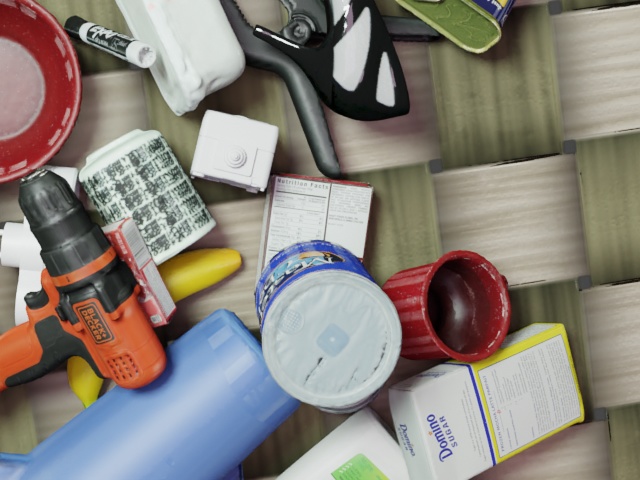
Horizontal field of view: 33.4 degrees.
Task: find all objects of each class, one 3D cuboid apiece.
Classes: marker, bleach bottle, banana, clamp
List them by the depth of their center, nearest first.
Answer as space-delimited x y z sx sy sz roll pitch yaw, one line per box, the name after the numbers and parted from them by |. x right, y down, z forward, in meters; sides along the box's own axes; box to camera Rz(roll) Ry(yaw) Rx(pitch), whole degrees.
-0.172 -0.162 0.862 0.020 0.121 0.020 -20 122 -35 | marker
-0.021 -0.163 0.907 0.210 0.036 0.164 29 81 -7 | clamp
-0.155 0.067 0.919 0.198 0.037 0.069 -47 127 2 | banana
-0.021 0.263 0.937 0.251 0.068 0.102 -41 99 1 | bleach bottle

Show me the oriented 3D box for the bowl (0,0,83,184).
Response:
-0.274 -0.126 0.875 0.162 0.055 0.162 -1 95 -6 | bowl

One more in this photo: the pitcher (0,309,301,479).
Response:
-0.131 0.179 0.889 0.243 0.149 0.145 -40 65 -5 | pitcher

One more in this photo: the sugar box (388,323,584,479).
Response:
0.145 0.142 0.920 0.175 0.048 0.093 -17 96 -28 | sugar box

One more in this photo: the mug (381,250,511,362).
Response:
0.110 0.056 0.916 0.117 0.082 0.093 -26 95 -32 | mug

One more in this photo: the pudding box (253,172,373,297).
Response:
-0.006 0.001 0.927 0.090 0.039 0.113 7 92 -7 | pudding box

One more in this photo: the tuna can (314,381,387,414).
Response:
0.017 0.108 0.941 0.086 0.034 0.086 -1 95 -7 | tuna can

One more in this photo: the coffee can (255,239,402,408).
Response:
0.002 0.061 0.841 0.102 0.140 0.103 -1 100 -6 | coffee can

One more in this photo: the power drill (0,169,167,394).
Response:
-0.231 0.050 0.828 0.188 0.057 0.184 -18 107 23 | power drill

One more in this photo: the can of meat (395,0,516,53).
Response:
0.121 -0.223 0.902 0.102 0.058 0.084 33 70 -9 | can of meat

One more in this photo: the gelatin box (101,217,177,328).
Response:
-0.166 0.035 0.853 0.073 0.030 0.089 -17 108 21 | gelatin box
